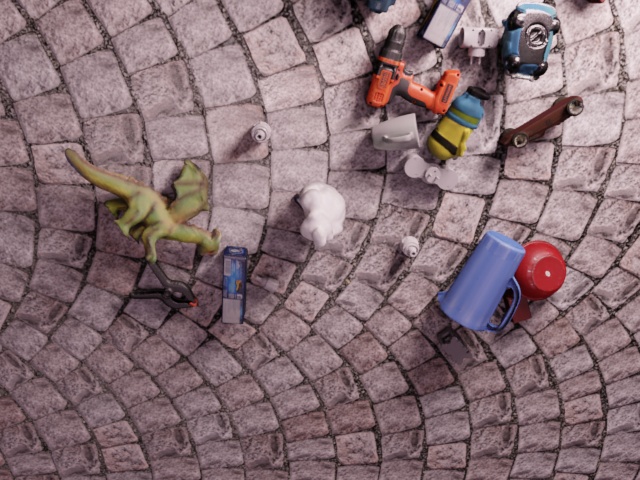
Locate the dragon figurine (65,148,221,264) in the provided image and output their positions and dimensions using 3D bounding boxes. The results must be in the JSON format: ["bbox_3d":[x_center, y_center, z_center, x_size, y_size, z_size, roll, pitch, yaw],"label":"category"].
[{"bbox_3d":[-0.385,-0.103,1.240,0.244,0.123,0.404,-35,112,-7],"label":"dragon figurine"}]

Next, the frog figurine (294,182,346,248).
[{"bbox_3d":[0.004,-0.061,1.221,0.122,0.162,0.135,-26,112,7],"label":"frog figurine"}]
